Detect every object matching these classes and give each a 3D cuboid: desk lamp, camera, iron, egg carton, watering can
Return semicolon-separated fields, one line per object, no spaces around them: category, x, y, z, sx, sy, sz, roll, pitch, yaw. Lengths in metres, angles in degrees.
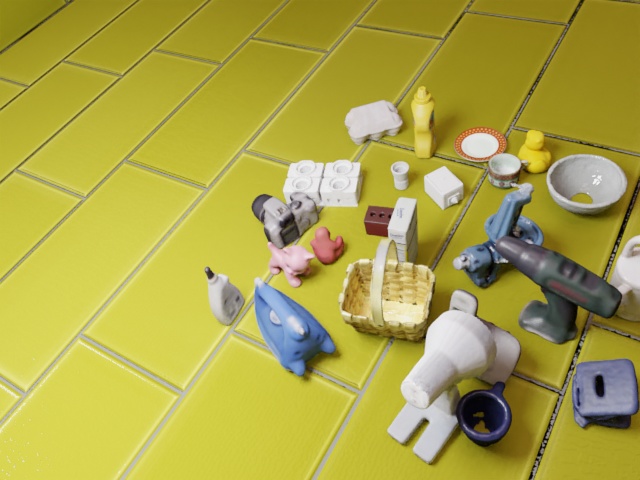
desk lamp;0.209;0.251;0.996;0.117;0.214;0.203;28;62;31
camera;-0.097;-0.073;1.406;0.143;0.101;0.136;-37;53;-17
iron;-0.084;0.152;1.192;0.119;0.142;0.257;-35;52;-15
egg carton;0.146;-0.324;1.576;0.150;0.069;0.107;-16;50;0
watering can;0.611;0.056;1.075;0.100;0.194;0.173;20;58;27

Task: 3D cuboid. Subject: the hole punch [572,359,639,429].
hole punch;0.494;0.266;0.999;0.101;0.091;0.109;3;52;15

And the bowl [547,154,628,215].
bowl;0.597;-0.113;1.296;0.167;0.075;0.167;-6;50;8

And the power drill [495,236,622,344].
power drill;0.431;0.100;1.072;0.228;0.209;0.076;24;60;28

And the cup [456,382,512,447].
cup;0.292;0.311;1.006;0.091;0.095;0.118;23;60;28

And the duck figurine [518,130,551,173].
duck figurine;0.525;-0.222;1.394;0.077;0.086;0.104;-8;50;7

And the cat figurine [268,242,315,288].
cat figurine;-0.068;0.042;1.294;0.127;0.118;0.067;27;62;30

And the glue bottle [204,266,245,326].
glue bottle;-0.215;0.110;1.235;0.037;0.173;0.078;17;57;25

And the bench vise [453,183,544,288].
bench vise;0.374;-0.004;1.163;0.208;0.220;0.121;-42;54;-20

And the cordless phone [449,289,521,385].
cordless phone;0.297;0.175;1.057;0.147;0.185;0.094;24;60;29

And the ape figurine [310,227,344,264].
ape figurine;0.012;0.005;1.323;0.077;0.092;0.076;8;54;19
